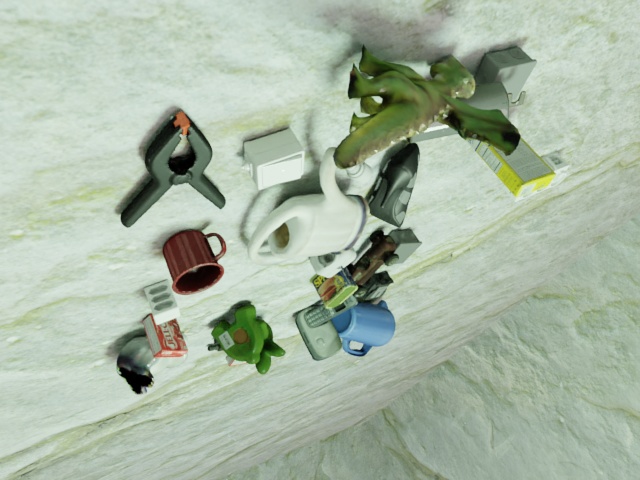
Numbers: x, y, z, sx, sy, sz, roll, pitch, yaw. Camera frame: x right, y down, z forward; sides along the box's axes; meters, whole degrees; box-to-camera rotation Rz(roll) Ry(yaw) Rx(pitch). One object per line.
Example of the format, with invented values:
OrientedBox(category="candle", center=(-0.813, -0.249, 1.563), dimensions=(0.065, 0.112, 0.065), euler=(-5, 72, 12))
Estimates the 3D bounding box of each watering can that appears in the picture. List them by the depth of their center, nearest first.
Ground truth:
OrientedBox(category="watering can", center=(0.003, -0.048, 0.949), dimensions=(0.225, 0.105, 0.341), euler=(-5, 151, -40))

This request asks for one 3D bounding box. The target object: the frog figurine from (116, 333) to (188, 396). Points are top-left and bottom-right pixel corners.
OrientedBox(category="frog figurine", center=(-0.360, 0.246, 1.132), dimensions=(0.163, 0.123, 0.134), euler=(-54, 167, -49))

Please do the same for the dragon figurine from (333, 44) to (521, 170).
OrientedBox(category="dragon figurine", center=(0.158, -0.173, 0.708), dimensions=(0.243, 0.420, 0.119), euler=(11, 129, 4))
